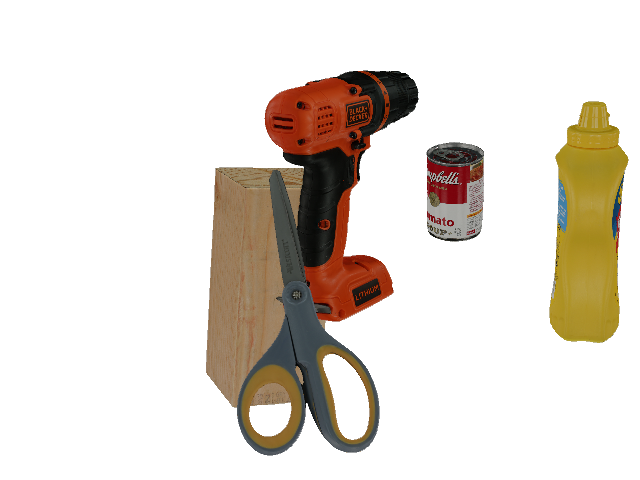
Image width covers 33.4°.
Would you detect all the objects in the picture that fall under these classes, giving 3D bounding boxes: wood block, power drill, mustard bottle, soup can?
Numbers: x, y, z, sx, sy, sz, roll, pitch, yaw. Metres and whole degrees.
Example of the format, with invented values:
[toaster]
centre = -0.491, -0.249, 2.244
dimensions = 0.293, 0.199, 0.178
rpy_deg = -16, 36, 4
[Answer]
[wood block]
centre = -0.049, 0.041, 1.001
dimensions = 0.090, 0.206, 0.091
rpy_deg = -2, 16, -22
[power drill]
centre = 0.023, -0.041, 0.856
dimensions = 0.057, 0.188, 0.184
rpy_deg = 9, 18, 35
[mustard bottle]
centre = 0.222, -0.019, 0.884
dimensions = 0.058, 0.192, 0.096
rpy_deg = 3, 18, 14
[soup can]
centre = 0.161, -0.059, 1.284
dimensions = 0.068, 0.102, 0.068
rpy_deg = -2, 27, 1

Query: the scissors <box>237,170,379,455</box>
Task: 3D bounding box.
[scissors]
centre = -0.030, 0.051, 0.685
dimensions = 0.096, 0.202, 0.016
rpy_deg = -24, -25, -8
